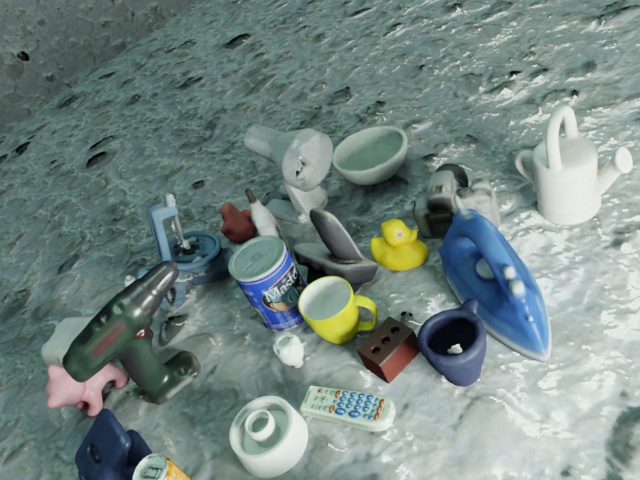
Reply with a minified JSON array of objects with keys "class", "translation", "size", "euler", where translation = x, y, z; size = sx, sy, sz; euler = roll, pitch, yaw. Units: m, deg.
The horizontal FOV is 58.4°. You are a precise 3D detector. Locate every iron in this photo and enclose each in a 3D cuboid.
[{"class":"iron","translation":[0.259,0.045,0.841],"size":[0.118,0.142,0.257],"euler":[-25,38,1]}]

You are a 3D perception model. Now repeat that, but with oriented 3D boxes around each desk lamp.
[{"class":"desk lamp","translation":[-0.059,-0.138,1.169],"size":[0.202,0.214,0.118],"euler":[15,53,40]}]

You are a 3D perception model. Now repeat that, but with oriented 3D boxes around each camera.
[{"class":"camera","translation":[0.245,-0.086,1.033],"size":[0.142,0.101,0.137],"euler":[-6,42,23]}]

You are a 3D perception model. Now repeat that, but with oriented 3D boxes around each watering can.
[{"class":"watering can","translation":[0.401,-0.127,0.919],"size":[0.172,0.194,0.101],"euler":[-5,43,25]}]

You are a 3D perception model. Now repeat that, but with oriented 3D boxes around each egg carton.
[{"class":"egg carton","translation":[-0.465,0.204,1.114],"size":[0.150,0.070,0.107],"euler":[-6,42,23]}]

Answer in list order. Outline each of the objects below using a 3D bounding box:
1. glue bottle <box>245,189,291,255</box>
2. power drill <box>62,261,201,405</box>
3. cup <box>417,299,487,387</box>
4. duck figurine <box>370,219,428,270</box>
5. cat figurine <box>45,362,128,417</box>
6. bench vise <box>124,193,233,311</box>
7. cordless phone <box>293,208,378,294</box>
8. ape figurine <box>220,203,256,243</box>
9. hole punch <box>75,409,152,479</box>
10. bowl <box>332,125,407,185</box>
[{"class":"glue bottle","translation":[-0.104,-0.030,1.101],"size":[0.037,0.173,0.078],"euler":[-23,38,4]},{"class":"power drill","translation":[-0.288,0.168,0.946],"size":[0.230,0.209,0.075],"euler":[-38,40,-16]},{"class":"cup","translation":[0.195,0.148,0.795],"size":[0.091,0.095,0.118],"euler":[11,51,37]},{"class":"duck figurine","translation":[0.132,0.000,1.008],"size":[0.104,0.086,0.077],"euler":[4,47,33]},{"class":"cat figurine","translation":[-0.420,0.246,1.001],"size":[0.067,0.118,0.128],"euler":[11,51,37]},{"class":"bench vise","translation":[-0.286,0.029,1.096],"size":[0.208,0.220,0.121],"euler":[-39,40,-17]},{"class":"cordless phone","translation":[0.009,0.004,0.991],"size":[0.147,0.185,0.094],"euler":[16,54,40]},{"class":"ape figurine","translation":[-0.182,-0.043,1.225],"size":[0.078,0.092,0.076],"euler":[-28,38,-3]},{"class":"hole punch","translation":[-0.323,0.330,0.872],"size":[0.101,0.091,0.108],"euler":[-43,41,-21]},{"class":"bowl","translation":[0.113,-0.168,1.222],"size":[0.167,0.075,0.167],"euler":[-15,39,13]}]
